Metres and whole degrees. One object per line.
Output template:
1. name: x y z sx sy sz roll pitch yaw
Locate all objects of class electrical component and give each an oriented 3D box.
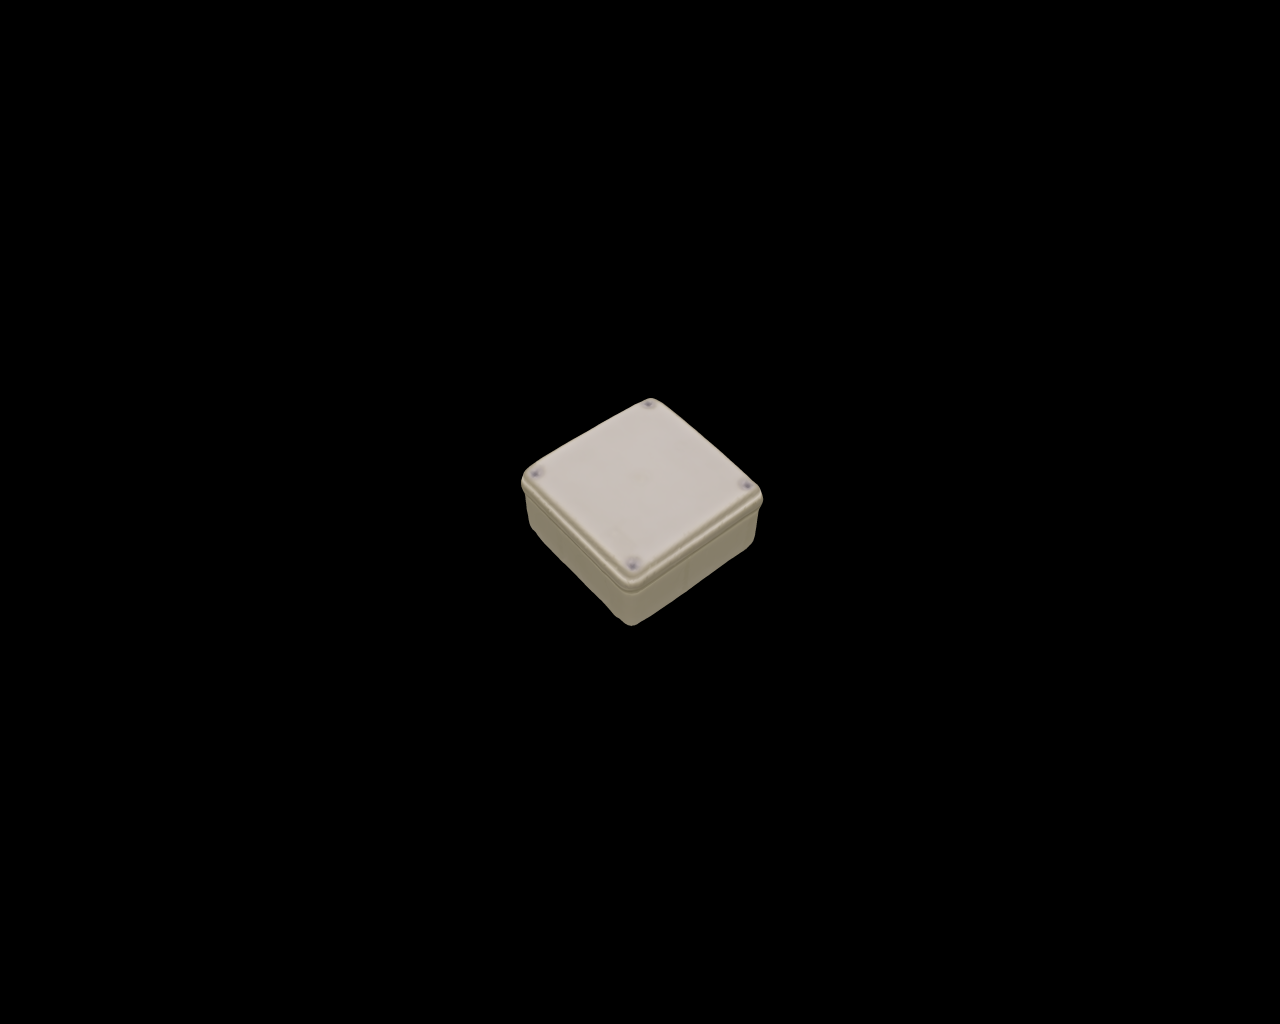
1. electrical component: 0.001 -0.003 0.650 0.109 0.056 0.109 -33 58 -24
